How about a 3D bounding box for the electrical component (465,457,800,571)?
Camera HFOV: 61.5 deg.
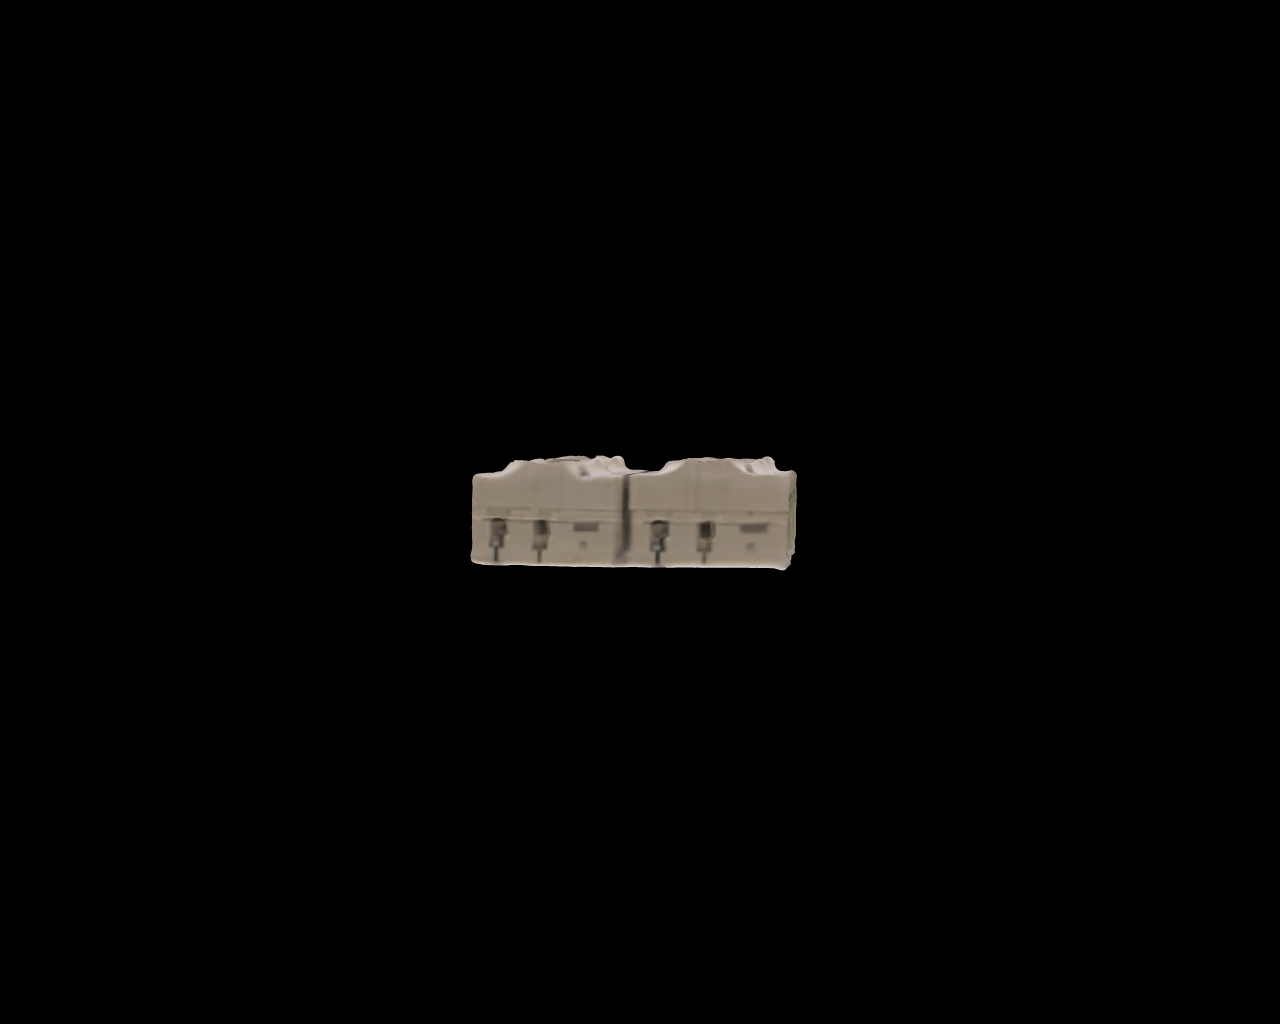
[{"bbox_3d":[0.001,-0.003,0.650,0.186,0.060,0.105,1,4,11],"label":"electrical component"}]
